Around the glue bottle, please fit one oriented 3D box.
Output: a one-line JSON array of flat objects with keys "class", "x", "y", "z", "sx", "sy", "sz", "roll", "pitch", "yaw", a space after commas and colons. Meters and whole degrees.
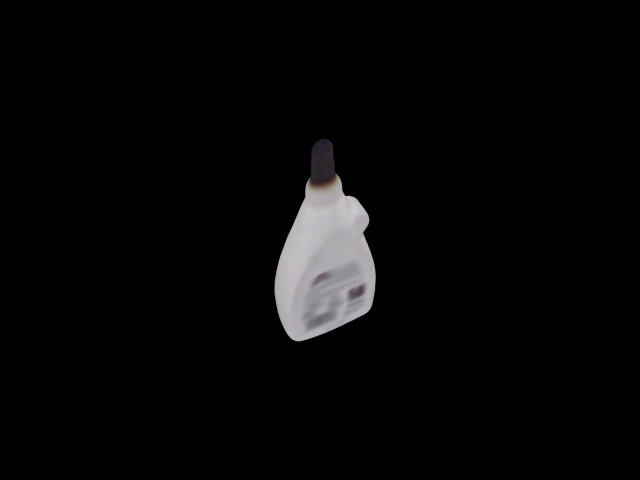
[{"class": "glue bottle", "x": 0.004, "y": 0.001, "z": 0.400, "sx": 0.078, "sy": 0.173, "sz": 0.037, "roll": -20, "pitch": 50, "yaw": -17}]
